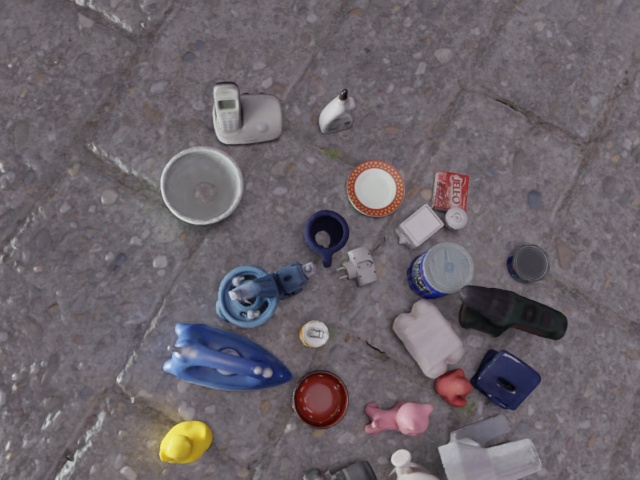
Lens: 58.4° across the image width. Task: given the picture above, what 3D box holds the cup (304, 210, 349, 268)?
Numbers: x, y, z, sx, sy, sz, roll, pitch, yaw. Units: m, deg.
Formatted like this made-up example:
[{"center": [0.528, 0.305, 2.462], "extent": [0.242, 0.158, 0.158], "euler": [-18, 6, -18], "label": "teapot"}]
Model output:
[{"center": [0.011, 0.004, 1.192], "extent": [0.092, 0.095, 0.118], "euler": [-1, 79, -6], "label": "cup"}]

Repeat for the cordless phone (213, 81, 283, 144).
[{"center": [-0.150, -0.271, 1.181], "extent": [0.147, 0.185, 0.094], "euler": [-9, 80, -7], "label": "cordless phone"}]

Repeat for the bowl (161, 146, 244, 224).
[{"center": [-0.241, -0.107, 1.196], "extent": [0.167, 0.074, 0.167], "euler": [1, 79, -6], "label": "bowl"}]

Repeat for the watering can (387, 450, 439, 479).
[{"center": [0.185, 0.481, 1.070], "extent": [0.173, 0.194, 0.101], "euler": [41, 78, 3], "label": "watering can"}]

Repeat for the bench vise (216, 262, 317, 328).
[{"center": [-0.110, 0.082, 1.100], "extent": [0.207, 0.219, 0.121], "euler": [-42, 86, -12], "label": "bench vise"}]

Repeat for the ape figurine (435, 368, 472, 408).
[{"center": [0.280, 0.300, 1.166], "extent": [0.076, 0.092, 0.078], "euler": [20, 78, -2], "label": "ape figurine"}]

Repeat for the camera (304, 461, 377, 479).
[{"center": [0.052, 0.500, 1.100], "extent": [0.137, 0.100, 0.143], "euler": [-23, 82, -10], "label": "camera"}]

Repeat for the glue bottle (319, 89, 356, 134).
[{"center": [0.042, -0.277, 1.208], "extent": [0.078, 0.173, 0.037], "euler": [-15, 81, -8], "label": "glue bottle"}]

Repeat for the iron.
[{"center": [-0.170, 0.236, 1.105], "extent": [0.258, 0.141, 0.119], "euler": [14, 78, -3], "label": "iron"}]

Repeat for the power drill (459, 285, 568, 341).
[{"center": [0.358, 0.147, 1.144], "extent": [0.229, 0.208, 0.076], "euler": [16, 78, -3], "label": "power drill"}]

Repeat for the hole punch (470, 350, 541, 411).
[{"center": [0.382, 0.291, 1.180], "extent": [0.108, 0.091, 0.101], "euler": [35, 78, 1], "label": "hole punch"}]

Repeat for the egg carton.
[{"center": [0.226, 0.204, 1.190], "extent": [0.107, 0.069, 0.150], "euler": [-35, 85, -11], "label": "egg carton"}]

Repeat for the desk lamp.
[{"center": [0.311, 0.416, 1.086], "extent": [0.203, 0.213, 0.118], "euler": [-18, 82, -9], "label": "desk lamp"}]

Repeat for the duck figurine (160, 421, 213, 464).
[{"center": [-0.258, 0.392, 1.095], "extent": [0.104, 0.086, 0.077], "euler": [-23, 82, -10], "label": "duck figurine"}]

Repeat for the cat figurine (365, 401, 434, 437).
[{"center": [0.158, 0.355, 1.130], "extent": [0.128, 0.117, 0.067], "euler": [-5, 80, -7], "label": "cat figurine"}]
